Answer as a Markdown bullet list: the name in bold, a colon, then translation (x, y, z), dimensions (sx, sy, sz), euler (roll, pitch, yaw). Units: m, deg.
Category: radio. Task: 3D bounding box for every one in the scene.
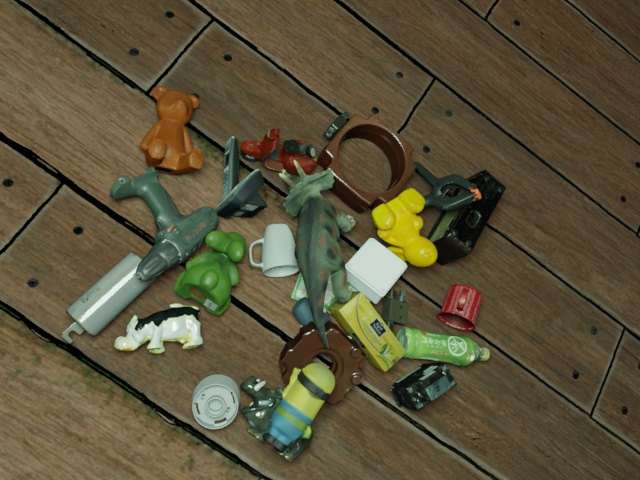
- **radio**: translation (0.349, -0.056, 1.302), dimensions (0.073, 0.131, 0.229), euler (36, 70, -7)

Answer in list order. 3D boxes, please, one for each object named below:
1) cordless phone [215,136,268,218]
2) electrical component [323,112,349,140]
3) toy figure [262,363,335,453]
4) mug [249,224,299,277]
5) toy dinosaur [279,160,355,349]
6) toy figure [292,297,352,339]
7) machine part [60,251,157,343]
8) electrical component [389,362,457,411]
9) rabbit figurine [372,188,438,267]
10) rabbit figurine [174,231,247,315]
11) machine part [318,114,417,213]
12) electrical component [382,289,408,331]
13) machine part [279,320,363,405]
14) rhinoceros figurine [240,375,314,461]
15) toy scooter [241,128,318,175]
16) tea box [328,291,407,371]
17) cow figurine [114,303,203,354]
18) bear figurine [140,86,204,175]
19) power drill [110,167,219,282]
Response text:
- **cordless phone**: translation (-0.173, -0.146, 1.159), dimensions (0.089, 0.146, 0.184), euler (2, 78, -25)
- **electrical component**: translation (0.034, -0.269, 1.293), dimensions (0.021, 0.063, 0.094), euler (41, 61, -6)
- **toy figure**: translation (-0.037, 0.326, 1.050), dimensions (0.082, 0.089, 0.180), euler (46, 68, -22)
- **mug**: translation (-0.102, 0.021, 1.183), dimensions (0.110, 0.080, 0.107), euler (-2, 67, -11)
- **toy dinosaur**: translation (-0.007, 0.003, 1.119), dimensions (0.131, 0.192, 0.405), euler (-19, 51, 18)
- **toy figure**: translation (0.008, 0.190, 1.183), dimensions (0.154, 0.064, 0.058), euler (44, 32, -8)
- **machine part**: translation (-0.411, 0.105, 1.067), dimensions (0.079, 0.079, 0.243), euler (46, 70, -2)
- **electrical component**: translation (0.228, 0.319, 1.177), dimensions (0.115, 0.134, 0.058), euler (-29, 87, -19)
- **rabbit figurine**: translation (0.195, -0.004, 1.228), dimensions (0.122, 0.162, 0.173), euler (-32, 75, -22)
- **rabbit figurine**: translation (-0.213, 0.042, 1.116), dimensions (0.121, 0.159, 0.170), euler (26, 56, 1)
- **machine part**: translation (0.110, -0.181, 1.285), dimensions (0.201, 0.087, 0.201), euler (39, 69, -3)
- **electrical component**: translation (0.163, 0.161, 1.245), dimensions (0.078, 0.045, 0.102), euler (14, 75, -42)
- **machine part**: translation (0.004, 0.262, 1.136), dimensions (0.179, 0.056, 0.179), euler (-1, 97, -5)
- **rhinoceros figurine**: translation (-0.094, 0.363, 1.103), dimensions (0.190, 0.073, 0.112), euler (45, 71, -3)
- **toy scooter**: translation (-0.082, -0.202, 1.206), dimensions (0.184, 0.135, 0.075), euler (10, 73, -16)
- **tea box**: translation (0.102, 0.197, 1.177), dimensions (0.068, 0.098, 0.169), euler (-37, 94, -13)
- **cow figurine**: translation (-0.325, 0.177, 1.080), dimensions (0.167, 0.068, 0.098), euler (-1, 72, -20)
- **bear figurine**: translation (-0.310, -0.243, 1.155), dimensions (0.120, 0.132, 0.195), euler (16, 78, -30)
- **power drill**: translation (-0.332, -0.042, 1.092), dimensions (0.207, 0.086, 0.232), euler (44, 44, 9)
